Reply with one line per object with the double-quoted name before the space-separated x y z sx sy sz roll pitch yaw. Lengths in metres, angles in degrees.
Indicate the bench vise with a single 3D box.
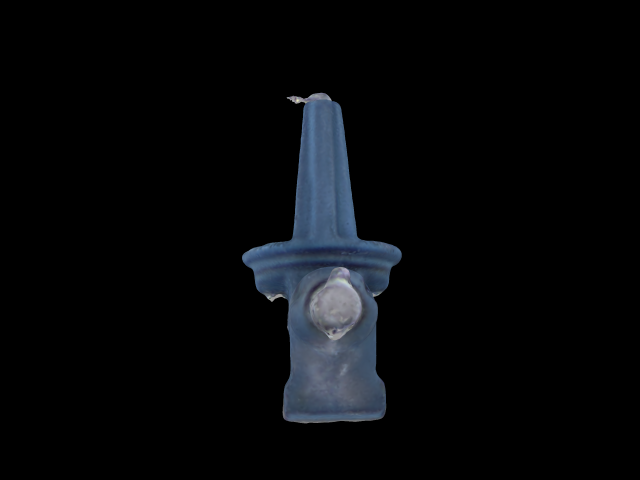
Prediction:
"bench vise" 0.015 0.001 0.404 0.122 0.220 0.207 -3 7 -21
